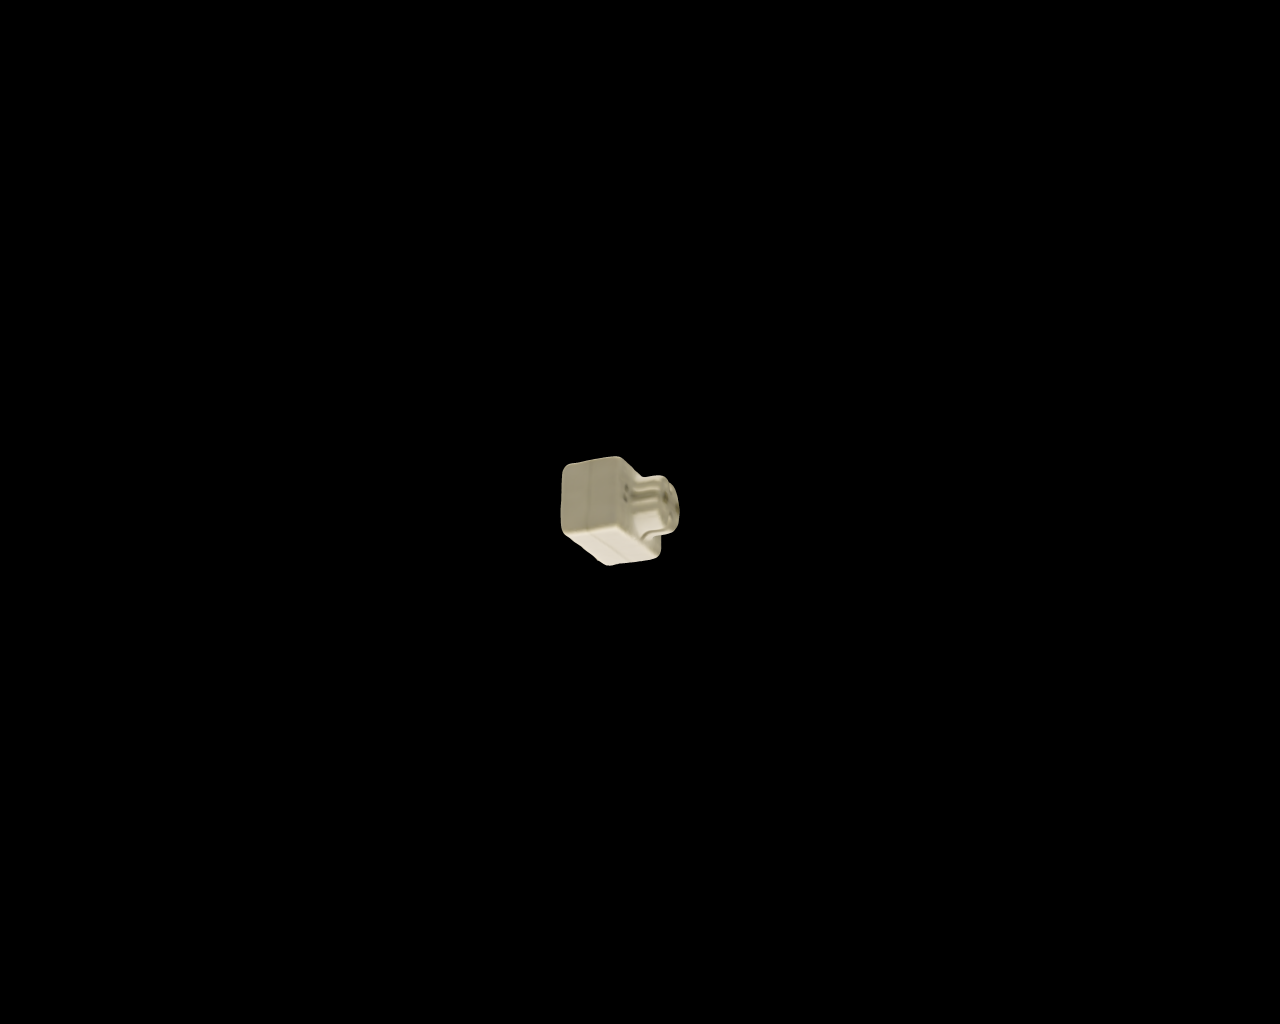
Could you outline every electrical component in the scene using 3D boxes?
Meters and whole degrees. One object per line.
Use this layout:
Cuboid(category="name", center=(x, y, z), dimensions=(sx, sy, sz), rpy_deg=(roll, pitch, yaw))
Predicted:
Cuboid(category="electrical component", center=(0.001, -0.003, 0.650), dimensions=(0.077, 0.047, 0.065), rpy_deg=(-9, -24, 22))
